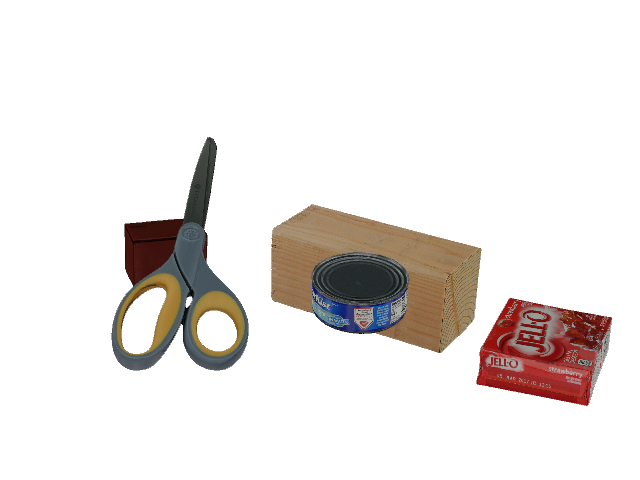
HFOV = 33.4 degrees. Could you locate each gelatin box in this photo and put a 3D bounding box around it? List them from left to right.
[{"bbox_3d":[0.151,0.072,0.715,0.073,0.030,0.089,10,23,20],"label":"gelatin box"}]

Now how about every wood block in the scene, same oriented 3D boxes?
[{"bbox_3d":[0.057,0.038,1.148,0.206,0.091,0.090,16,29,27],"label":"wood block"}]

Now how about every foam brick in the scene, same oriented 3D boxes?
[{"bbox_3d":[-0.161,0.011,1.108,0.078,0.051,0.053,-5,22,-19],"label":"foam brick"}]

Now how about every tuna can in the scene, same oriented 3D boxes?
[{"bbox_3d":[0.034,0.046,0.937,0.086,0.034,0.086,0,29,0],"label":"tuna can"}]

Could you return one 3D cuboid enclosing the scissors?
[{"bbox_3d":[-0.073,0.011,0.729,0.096,0.201,0.016,20,-38,7],"label":"scissors"}]
